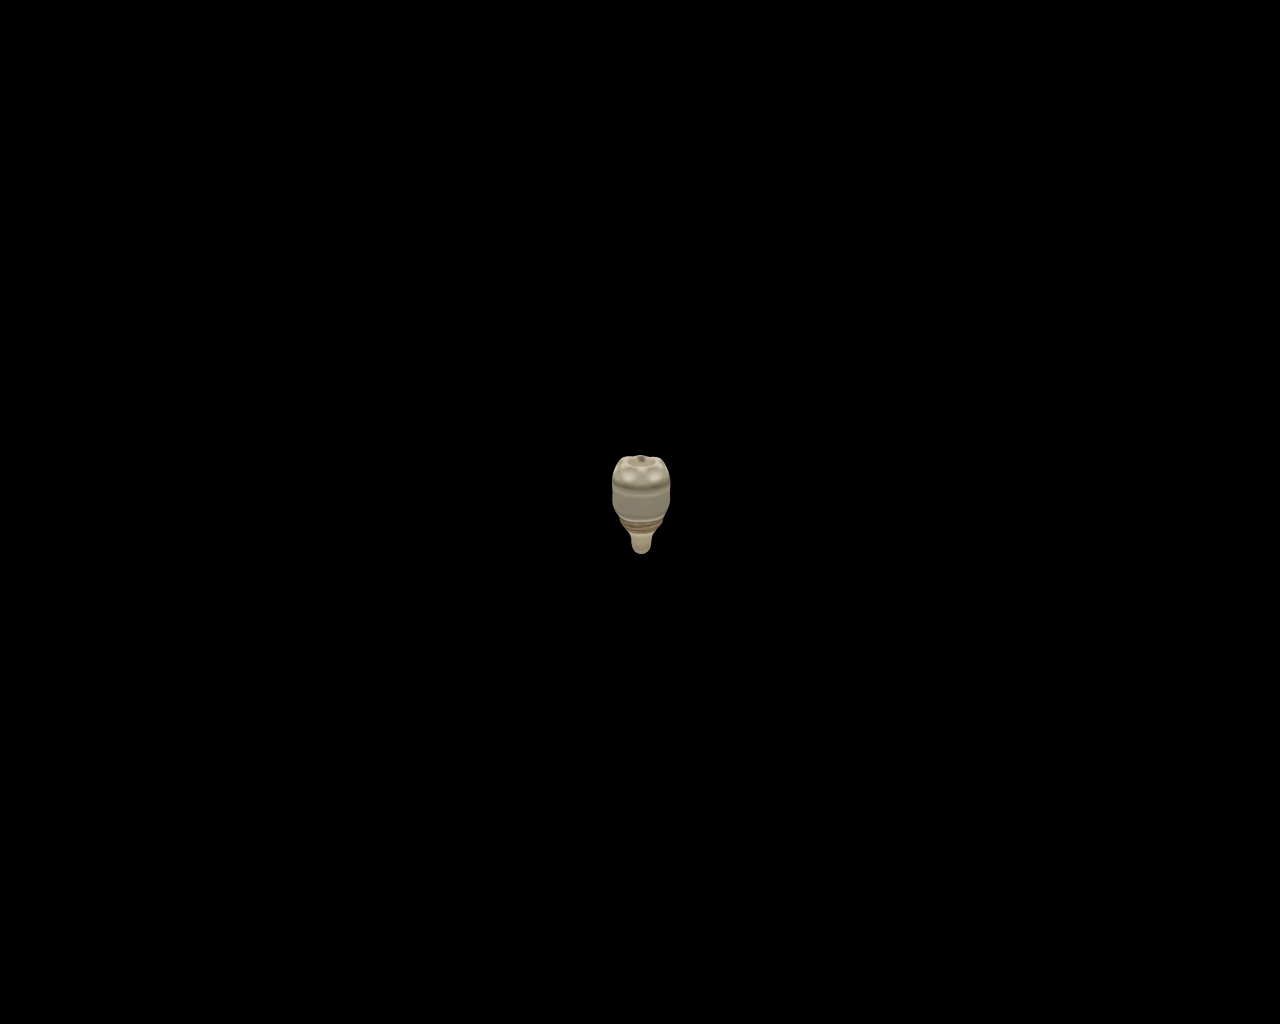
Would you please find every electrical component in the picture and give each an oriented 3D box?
[{"bbox_3d":[0.001,-0.003,0.650,0.035,0.061,0.035,0,23,0],"label":"electrical component"}]
